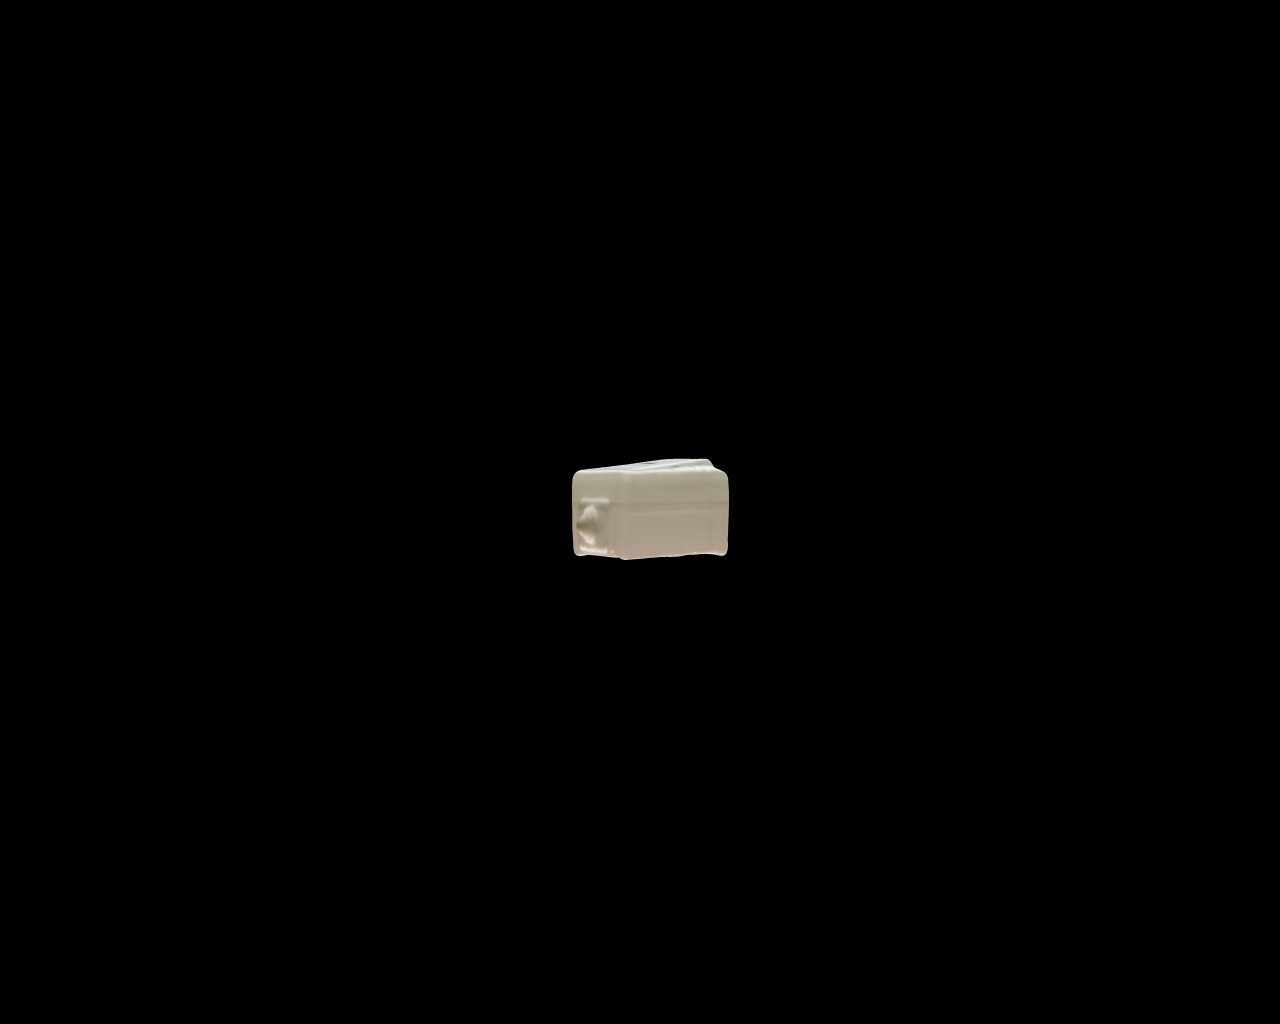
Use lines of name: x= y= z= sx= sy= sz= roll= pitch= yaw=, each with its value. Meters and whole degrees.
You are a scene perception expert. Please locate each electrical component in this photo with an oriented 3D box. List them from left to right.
electrical component: x=0.001 y=-0.003 z=0.650 sx=0.096 sy=0.061 sz=0.061 roll=-1 pitch=3 yaw=-34
